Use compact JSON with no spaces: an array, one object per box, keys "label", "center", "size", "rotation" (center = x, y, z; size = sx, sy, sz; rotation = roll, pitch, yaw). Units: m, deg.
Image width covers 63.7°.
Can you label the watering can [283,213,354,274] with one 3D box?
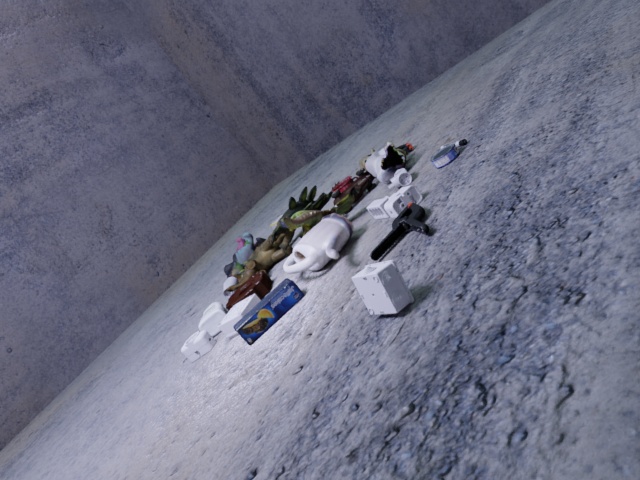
[{"label":"watering can","center":[0.016,0.014,1.480],"size":[0.228,0.103,0.344],"rotation":[-45,13,-28]}]

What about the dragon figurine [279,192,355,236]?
[{"label":"dragon figurine","center":[0.005,-0.084,1.668],"size":[0.243,0.123,0.407],"rotation":[-38,-10,-1]}]

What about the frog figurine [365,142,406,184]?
[{"label":"frog figurine","center":[0.229,-0.262,1.829],"size":[0.123,0.139,0.157],"rotation":[3,-15,-18]}]
